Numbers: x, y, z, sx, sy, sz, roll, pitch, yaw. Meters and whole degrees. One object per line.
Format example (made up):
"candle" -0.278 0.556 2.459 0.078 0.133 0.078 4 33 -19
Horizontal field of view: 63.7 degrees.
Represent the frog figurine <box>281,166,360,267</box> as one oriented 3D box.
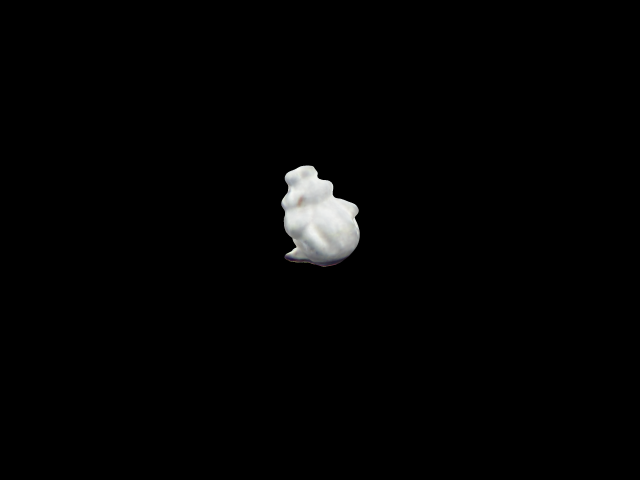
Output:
"frog figurine" 0.003 -0.043 0.850 0.138 0.157 0.124 -11 24 -26
